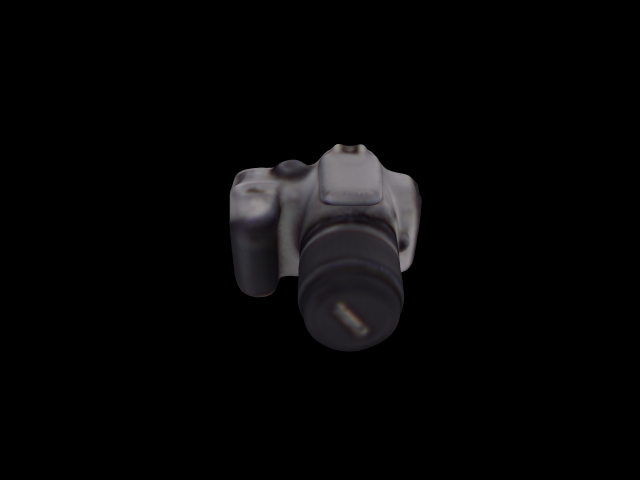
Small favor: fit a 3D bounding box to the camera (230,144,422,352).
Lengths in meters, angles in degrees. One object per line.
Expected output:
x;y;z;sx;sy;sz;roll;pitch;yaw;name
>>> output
0.004;0.001;0.400;0.143;0.101;0.136;0;37;0;camera
